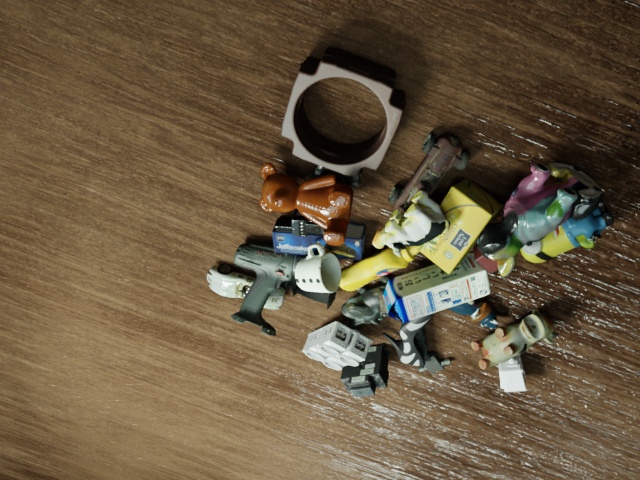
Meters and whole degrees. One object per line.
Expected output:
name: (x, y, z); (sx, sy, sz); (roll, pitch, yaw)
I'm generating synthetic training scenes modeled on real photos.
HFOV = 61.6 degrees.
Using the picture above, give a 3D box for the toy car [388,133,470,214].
toy car: (0.210, -0.119, 1.057); (0.089, 0.053, 0.202); (24, 129, -10)

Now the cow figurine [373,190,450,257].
cow figurine: (0.181, -0.018, 1.076); (0.098, 0.068, 0.167); (38, 141, -7)

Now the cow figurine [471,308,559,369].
cow figurine: (0.458, 0.227, 1.241); (0.127, 0.085, 0.195); (-9, 154, -30)

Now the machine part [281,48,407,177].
machine part: (0.042, -0.231, 0.985); (0.201, 0.087, 0.201); (19, 128, -2)

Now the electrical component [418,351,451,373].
electrical component: (0.292, 0.317, 1.405); (0.094, 0.021, 0.063); (-23, 119, 29)

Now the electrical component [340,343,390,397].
electrical component: (0.118, 0.341, 1.394); (0.115, 0.134, 0.058); (-15, 122, 27)

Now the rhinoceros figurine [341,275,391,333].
rhinoceros figurine: (0.119, 0.154, 1.291); (0.112, 0.073, 0.190); (32, 127, -26)

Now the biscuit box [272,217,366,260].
biscuit box: (-0.002, -0.004, 1.195); (0.203, 0.059, 0.062); (5, 129, 10)

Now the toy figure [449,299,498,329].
toy figure: (0.351, 0.156, 1.238); (0.154, 0.064, 0.057); (28, 92, -15)

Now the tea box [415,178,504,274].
tea box: (0.276, -0.027, 1.082); (0.098, 0.068, 0.169); (40, 130, 19)

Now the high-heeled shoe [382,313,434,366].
high-heeled shoe: (0.255, 0.229, 1.300); (0.145, 0.086, 0.248); (35, 138, -6)

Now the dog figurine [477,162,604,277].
dog figurine: (0.394, -0.034, 1.004); (0.191, 0.109, 0.219); (-4, 138, -36)

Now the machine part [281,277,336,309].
machine part: (-0.027, 0.113, 1.304); (0.139, 0.039, 0.084); (26, 126, 8)

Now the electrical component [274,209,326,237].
electrical component: (-0.038, -0.046, 1.163); (0.119, 0.075, 0.047); (8, 131, 11)

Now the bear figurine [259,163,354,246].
bear figurine: (-0.034, -0.078, 1.062); (0.196, 0.132, 0.120); (12, 116, 2)

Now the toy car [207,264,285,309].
toy car: (-0.186, 0.118, 1.338); (0.202, 0.056, 0.073); (15, 131, 2)

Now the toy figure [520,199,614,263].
toy figure: (0.481, -0.012, 1.057); (0.180, 0.082, 0.089); (-27, 118, 27)

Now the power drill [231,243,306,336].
power drill: (-0.104, 0.113, 1.243); (0.232, 0.086, 0.207); (19, 91, 8)

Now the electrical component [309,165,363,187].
electrical component: (0.033, -0.133, 1.091); (0.102, 0.045, 0.078); (21, 128, -3)
